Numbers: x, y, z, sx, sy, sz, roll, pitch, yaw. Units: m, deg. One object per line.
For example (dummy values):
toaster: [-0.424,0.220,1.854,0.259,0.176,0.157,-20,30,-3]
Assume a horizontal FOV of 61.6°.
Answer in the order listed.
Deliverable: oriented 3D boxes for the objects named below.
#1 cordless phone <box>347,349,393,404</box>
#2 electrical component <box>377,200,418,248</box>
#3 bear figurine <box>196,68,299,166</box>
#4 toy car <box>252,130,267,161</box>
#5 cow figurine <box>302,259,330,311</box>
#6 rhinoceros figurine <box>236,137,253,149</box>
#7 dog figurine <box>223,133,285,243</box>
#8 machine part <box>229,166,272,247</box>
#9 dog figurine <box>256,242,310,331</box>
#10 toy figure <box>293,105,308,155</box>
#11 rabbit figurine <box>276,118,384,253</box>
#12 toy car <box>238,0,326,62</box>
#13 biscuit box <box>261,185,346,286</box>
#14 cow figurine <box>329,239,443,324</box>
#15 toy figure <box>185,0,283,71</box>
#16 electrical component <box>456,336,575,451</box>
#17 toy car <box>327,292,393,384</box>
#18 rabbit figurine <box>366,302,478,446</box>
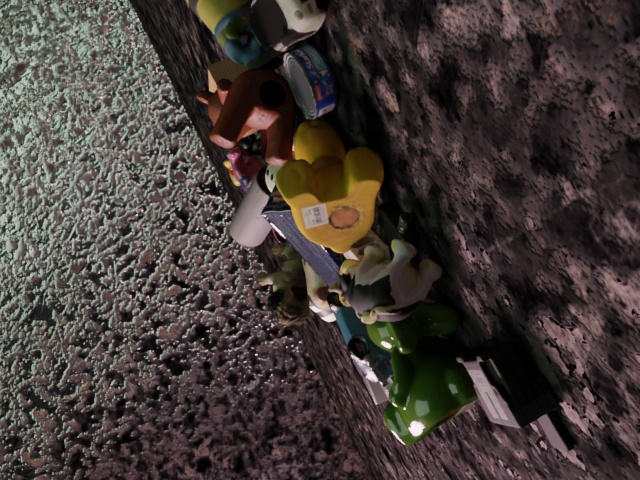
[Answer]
cordless phone: [0.128,0.187,0.859,0.146,0.089,0.184,62,158,13]
electrical component: [0.091,-0.016,0.645,0.063,0.021,0.094,59,169,25]
bear figurine: [-0.115,-0.173,0.772,0.196,0.120,0.132,0,75,59]
toy car: [-0.078,-0.178,0.960,0.089,0.053,0.202,46,166,7]
cow figurine: [0.002,0.034,0.982,0.127,0.085,0.195,120,140,-64]
rhinoceros figurine: [-0.186,-0.223,1.331,0.190,0.073,0.112,63,158,10]
dog figurine: [-0.106,-0.104,1.131,0.219,0.108,0.191,61,166,-1]
machine part: [-0.111,-0.059,1.009,0.079,0.079,0.243,60,142,16]
dog figurine: [-0.035,0.077,1.056,0.121,0.172,0.191,27,-178,-19]
toy figure: [-0.015,-0.124,0.800,0.064,0.058,0.154,-19,98,40]
rabbit figurine: [0.016,-0.080,0.686,0.162,0.122,0.173,62,-172,-52]
toy car: [-0.047,-0.261,0.629,0.073,0.056,0.202,59,172,-17]
biscuit box: [-0.002,-0.002,0.812,0.063,0.059,0.202,-3,142,36]
cow figurine: [0.063,0.060,0.646,0.068,0.098,0.167,39,159,-14]
toy figure: [-0.124,-0.314,0.761,0.180,0.089,0.082,61,163,2]
electrical component: [0.191,0.155,0.524,0.119,0.048,0.075,63,170,7]
toy car: [0.082,0.123,0.792,0.109,0.103,0.162,58,-176,-39]
rabbit figurine: [0.111,0.142,0.663,0.170,0.121,0.159,55,160,27]
